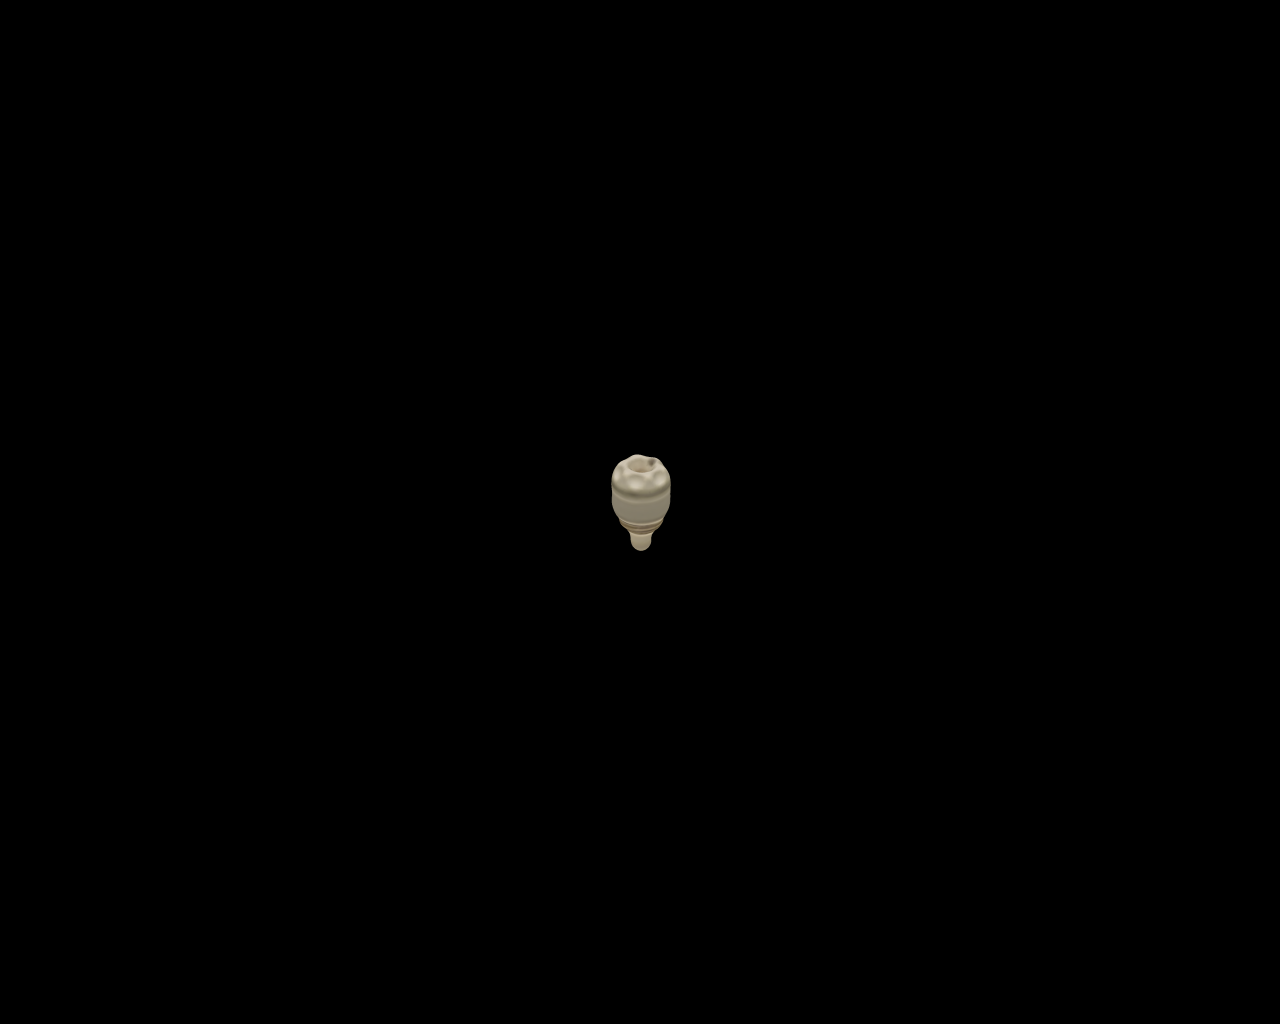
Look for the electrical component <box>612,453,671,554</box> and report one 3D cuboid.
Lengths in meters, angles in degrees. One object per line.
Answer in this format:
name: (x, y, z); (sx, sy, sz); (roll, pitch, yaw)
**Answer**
electrical component: (0.001, -0.003, 0.650); (0.035, 0.061, 0.035); (0, 33, 0)
